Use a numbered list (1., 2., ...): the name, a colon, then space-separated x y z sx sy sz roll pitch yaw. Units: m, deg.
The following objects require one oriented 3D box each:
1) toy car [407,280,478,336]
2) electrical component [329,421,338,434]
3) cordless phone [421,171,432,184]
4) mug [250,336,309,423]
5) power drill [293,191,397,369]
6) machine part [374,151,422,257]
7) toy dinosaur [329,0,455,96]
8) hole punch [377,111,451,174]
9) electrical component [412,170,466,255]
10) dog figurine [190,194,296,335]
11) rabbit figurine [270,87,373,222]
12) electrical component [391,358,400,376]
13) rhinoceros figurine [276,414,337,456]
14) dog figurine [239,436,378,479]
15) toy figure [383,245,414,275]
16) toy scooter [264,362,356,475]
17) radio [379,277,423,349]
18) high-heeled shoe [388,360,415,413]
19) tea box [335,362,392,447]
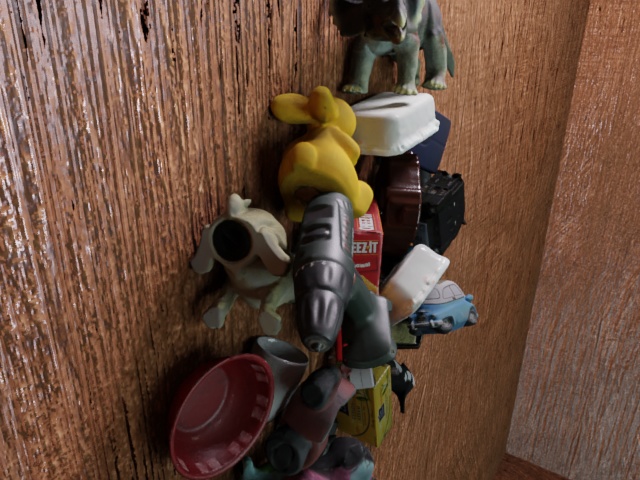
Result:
1. toy car: 0.238 0.132 1.077 0.161 0.109 0.103 -2 81 -46
2. electrical component: 0.022 0.412 1.027 0.074 0.048 0.119 40 70 -58
3. cordless phone: 0.197 -0.111 1.070 0.146 0.089 0.184 -8 98 -57
4. mug: -0.068 0.201 0.764 0.107 0.081 0.109 -65 155 4
5. power drill: 0.025 0.071 0.628 0.207 0.086 0.232 54 25 -42
6. machine part: 0.123 -0.061 0.897 0.179 0.056 0.179 -174 -92 -87
7. toy dinosaur: 0.132 -0.325 0.825 0.405 0.131 0.192 -35 132 -56
8. hole punch: 0.169 -0.185 0.967 0.115 0.092 0.142 17 92 -56
9. electrical component: 0.207 -0.043 0.955 0.134 0.058 0.114 -45 133 -33
10. dog figurine: -0.063 0.017 0.685 0.190 0.121 0.172 -37 137 -66
11. rabbit figurine: -0.002 -0.129 0.715 0.162 0.122 0.173 55 42 -41
12. electrical component: 0.105 0.239 1.034 0.021 0.094 0.063 -45 122 -52
13. rhinoceros figurine: -0.020 0.344 0.912 0.112 0.073 0.190 -44 137 -57
14. dog figurine: -0.008 0.387 0.804 0.219 0.109 0.191 1 106 -20
15. toy figure: 0.188 0.045 1.107 0.180 0.089 0.082 1 116 -50
16. toy scooter: -0.003 0.236 0.756 0.135 0.075 0.183 -25 142 -62
17. radio: 0.153 0.150 1.097 0.229 0.073 0.131 19 86 -60
18. high-heeled shoe: 0.143 0.260 1.152 0.145 0.086 0.248 -83 151 -54
19. tea box: 0.082 0.302 1.026 0.068 0.098 0.169 -44 136 -42
